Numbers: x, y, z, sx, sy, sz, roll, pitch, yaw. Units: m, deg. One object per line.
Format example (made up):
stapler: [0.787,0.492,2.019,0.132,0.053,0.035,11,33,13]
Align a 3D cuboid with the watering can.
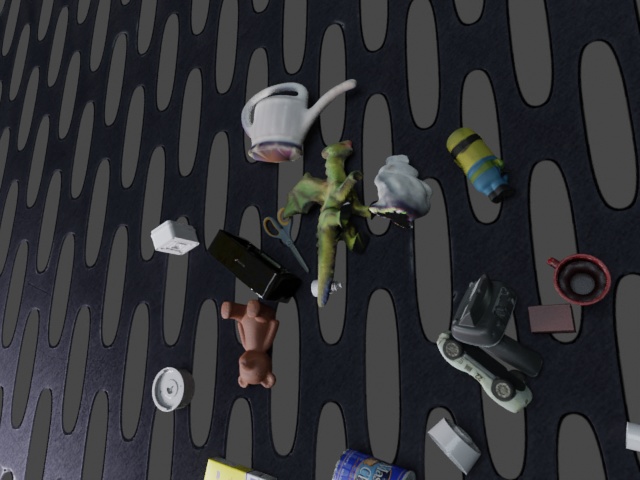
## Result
watering can: [-0.070,-0.316,1.359,0.347,0.103,0.227,0,77,29]

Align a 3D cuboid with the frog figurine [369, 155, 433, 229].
frog figurine: [0.190,-0.123,1.162,0.137,0.121,0.161,17,74,-2]

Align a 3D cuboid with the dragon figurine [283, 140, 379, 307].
dragon figurine: [0.004,-0.064,1.265,0.244,0.121,0.412,18,81,44]
